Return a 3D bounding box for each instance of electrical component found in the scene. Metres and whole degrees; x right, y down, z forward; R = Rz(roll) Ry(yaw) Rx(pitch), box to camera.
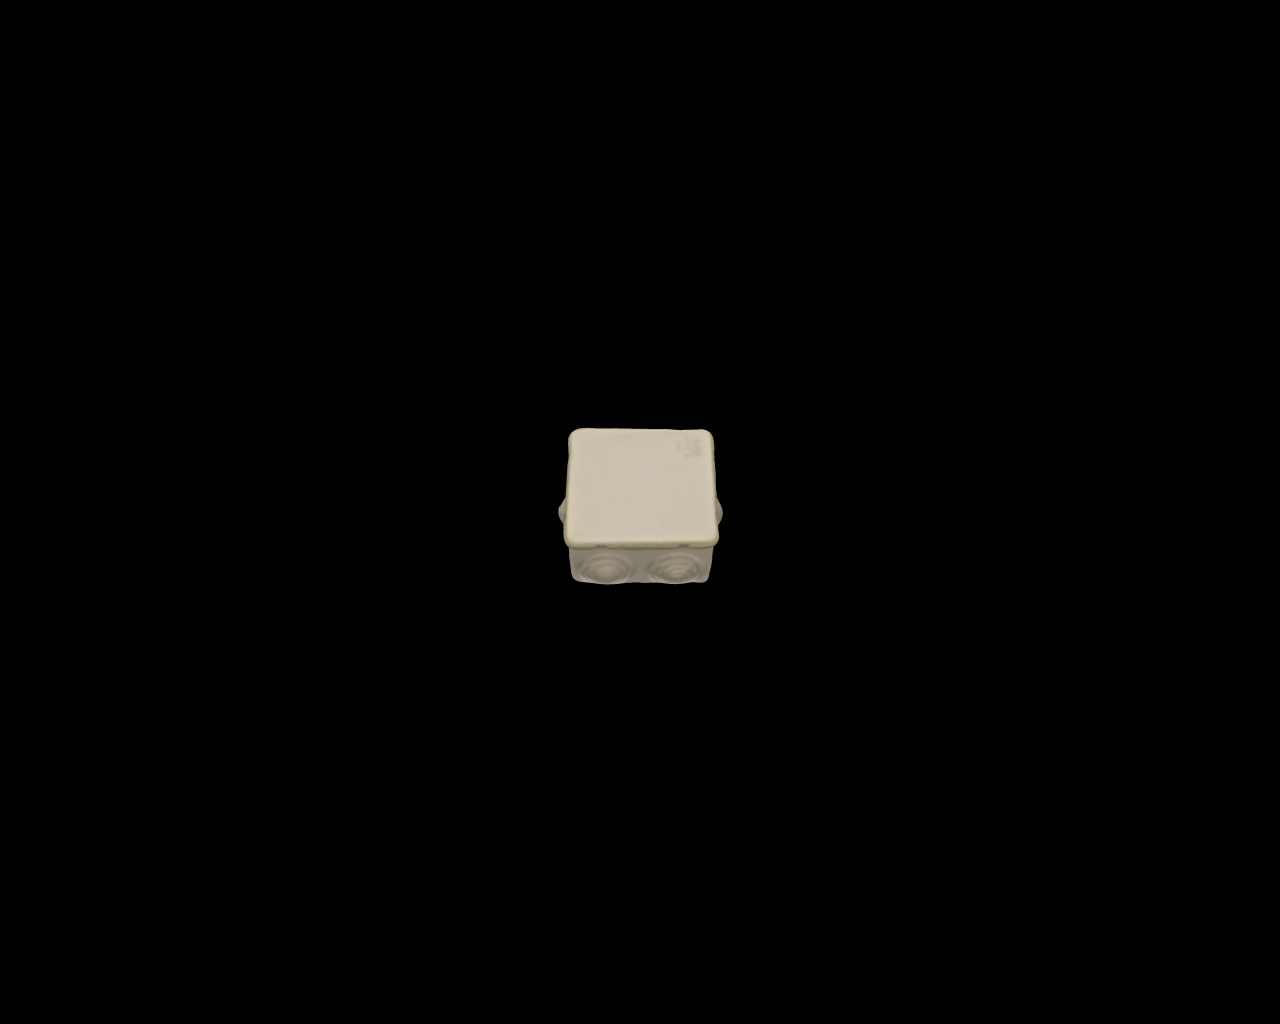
[{"bbox_3d":[0.001,-0.003,0.650,0.100,0.100,0.048,0,-37,0],"label":"electrical component"}]
